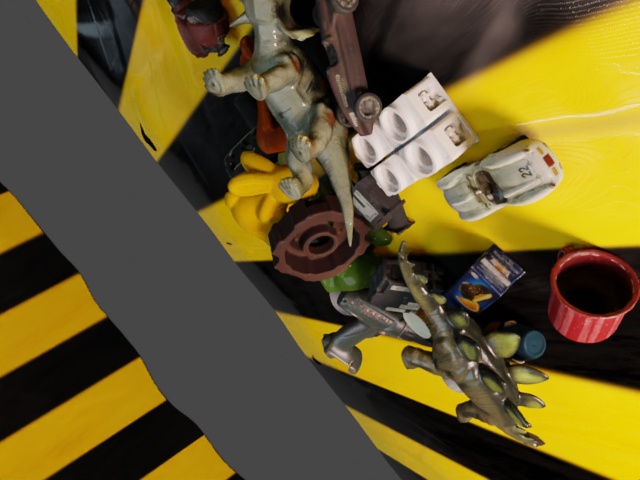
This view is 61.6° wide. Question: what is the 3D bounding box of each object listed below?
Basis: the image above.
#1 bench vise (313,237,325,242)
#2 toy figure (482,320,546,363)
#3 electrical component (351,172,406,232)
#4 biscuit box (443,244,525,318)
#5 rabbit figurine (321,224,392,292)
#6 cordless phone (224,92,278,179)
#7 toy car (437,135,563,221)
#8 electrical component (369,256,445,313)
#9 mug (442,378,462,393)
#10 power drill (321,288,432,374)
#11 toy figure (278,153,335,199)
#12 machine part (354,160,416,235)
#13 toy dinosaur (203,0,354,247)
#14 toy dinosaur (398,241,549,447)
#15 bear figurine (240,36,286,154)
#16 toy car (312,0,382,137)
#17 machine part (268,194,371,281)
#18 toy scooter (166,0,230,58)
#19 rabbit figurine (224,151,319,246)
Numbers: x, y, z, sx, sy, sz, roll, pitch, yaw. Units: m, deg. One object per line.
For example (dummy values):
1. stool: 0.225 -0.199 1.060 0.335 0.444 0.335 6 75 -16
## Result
1. bench vise: -0.083 -0.056 1.174 0.241 0.128 0.223 24 179 35
2. toy figure: 0.302 0.166 0.883 0.058 0.064 0.154 19 169 -15
3. electrical component: 0.073 -0.077 0.873 0.119 0.048 0.074 47 152 10
4. biscuit box: 0.245 0.082 0.859 0.063 0.059 0.202 45 159 14
5. rabbit figurine: 0.058 0.011 1.060 0.159 0.121 0.170 -2 109 61
6. cordless phone: -0.146 -0.202 1.089 0.184 0.146 0.088 57 -157 15
7. toy car: 0.215 -0.071 0.672 0.073 0.056 0.202 53 159 -5
8. electrical component: 0.152 0.086 0.980 0.115 0.058 0.134 11 151 -6
9. mug: 0.293 0.245 1.005 0.109 0.081 0.107 50 150 13
10. power drill: 0.114 0.206 1.156 0.232 0.086 0.207 34 133 -7
11. toy figure: -0.002 -0.117 0.998 0.180 0.089 0.082 53 154 2
12. machine part: 0.109 -0.074 0.916 0.084 0.039 0.138 -4 121 55
13. toy dinosaur: -0.025 -0.199 0.789 0.131 0.192 0.404 -4 125 47
14. toy dinosaur: 0.232 0.181 0.841 0.471 0.105 0.199 47 155 -15
15. bear figurine: -0.063 -0.247 0.912 0.120 0.132 0.195 -35 -60 -80
16. toy car: 0.031 -0.235 0.709 0.089 0.053 0.202 -159 55 -68
17. machine part: -0.002 -0.003 0.933 0.179 0.179 0.056 79 172 -51
18. toy scooter: -0.222 -0.395 1.015 0.184 0.075 0.135 38 155 39
19. rabbit figurine: -0.079 -0.087 0.939 0.162 0.122 0.173 37 142 -26
